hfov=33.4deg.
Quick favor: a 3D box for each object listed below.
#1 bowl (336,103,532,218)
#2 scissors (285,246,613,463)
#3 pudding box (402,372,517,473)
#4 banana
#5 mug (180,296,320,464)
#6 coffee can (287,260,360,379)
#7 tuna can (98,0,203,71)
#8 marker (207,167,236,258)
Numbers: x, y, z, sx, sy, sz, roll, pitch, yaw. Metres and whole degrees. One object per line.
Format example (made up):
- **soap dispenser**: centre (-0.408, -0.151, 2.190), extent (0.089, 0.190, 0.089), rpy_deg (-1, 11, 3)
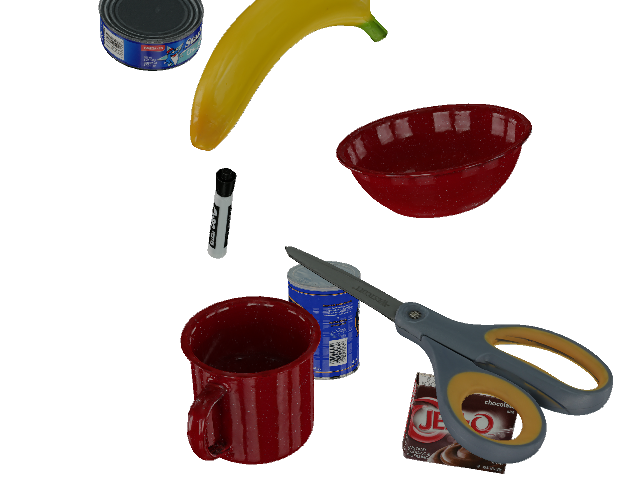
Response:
- **bowl**: centre (0.097, -0.062, 0.889), extent (0.162, 0.055, 0.162), rpy_deg (-10, 24, 4)
- **scissors**: centre (0.048, 0.057, 0.556), extent (0.202, 0.016, 0.096), rpy_deg (17, 42, 23)
- **pudding box**: centre (0.151, 0.196, 1.151), extent (0.113, 0.090, 0.039), rpy_deg (8, 21, 1)
- **banana**: centre (-0.022, -0.130, 0.700), extent (0.197, 0.069, 0.037), rpy_deg (-37, 17, -36)
- **mug**: centre (-0.051, 0.102, 0.715), extent (0.093, 0.081, 0.117), rpy_deg (13, 33, 23)
- **coffee can**: centre (0.005, 0.111, 1.508), extent (0.103, 0.140, 0.103), rpy_deg (0, 19, 0)
- **tuna can**: centre (-0.141, -0.180, 0.888), extent (0.086, 0.086, 0.034), rpy_deg (0, -41, -10)
- **marker**: centre (-0.094, -0.026, 1.020), extent (0.020, 0.020, 0.121), rpy_deg (0, -38, -11)
